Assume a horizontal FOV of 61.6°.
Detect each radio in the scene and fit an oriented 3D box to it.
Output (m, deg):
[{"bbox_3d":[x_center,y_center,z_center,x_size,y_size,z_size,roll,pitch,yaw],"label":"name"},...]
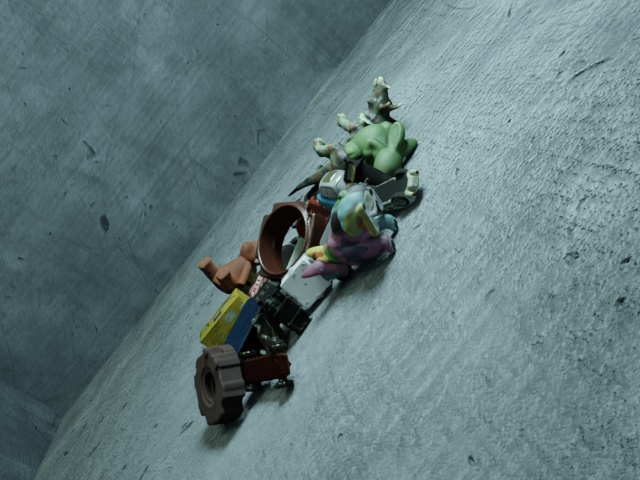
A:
[{"bbox_3d":[-0.176,0.245,1.335,0.131,0.073,0.229,-28,32,51],"label":"radio"}]

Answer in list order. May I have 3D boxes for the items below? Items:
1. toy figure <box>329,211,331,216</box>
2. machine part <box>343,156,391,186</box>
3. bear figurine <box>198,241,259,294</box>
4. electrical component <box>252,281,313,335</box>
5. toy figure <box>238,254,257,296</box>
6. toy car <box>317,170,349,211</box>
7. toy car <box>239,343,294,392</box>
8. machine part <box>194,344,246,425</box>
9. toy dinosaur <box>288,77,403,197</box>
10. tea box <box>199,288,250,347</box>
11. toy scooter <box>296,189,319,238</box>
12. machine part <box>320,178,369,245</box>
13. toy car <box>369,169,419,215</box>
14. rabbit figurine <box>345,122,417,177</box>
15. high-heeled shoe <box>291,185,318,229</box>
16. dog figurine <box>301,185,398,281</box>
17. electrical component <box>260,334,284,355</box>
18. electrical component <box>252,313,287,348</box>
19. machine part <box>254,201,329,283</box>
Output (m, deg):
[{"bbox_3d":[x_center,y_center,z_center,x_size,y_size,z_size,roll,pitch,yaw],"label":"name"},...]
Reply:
[{"bbox_3d":[-0.002,-0.003,1.402,0.154,0.058,0.064,-60,-26,-22],"label":"toy figure"},{"bbox_3d":[0.117,-0.147,1.272,0.039,0.139,0.084,-46,-29,-41],"label":"machine part"},{"bbox_3d":[-0.232,0.059,1.556,0.120,0.131,0.196,27,66,36],"label":"bear figurine"},{"bbox_3d":[-0.090,0.151,1.224,0.058,0.115,0.134,-51,17,-8],"label":"electrical component"},{"bbox_3d":[-0.235,0.118,1.646,0.082,0.089,0.180,-43,40,38],"label":"toy figure"},{"bbox_3d":[0.053,-0.131,1.370,0.162,0.102,0.109,17,60,45],"label":"toy car"},{"bbox_3d":[-0.109,0.266,1.117,0.202,0.053,0.089,-28,67,51],"label":"toy car"},{"bbox_3d":[-0.228,0.323,1.197,0.179,0.056,0.179,2,92,55],"label":"machine part"},{"bbox_3d":[0.086,-0.246,1.488,0.404,0.131,0.192,-55,36,1],"label":"toy dinosaur"},{"bbox_3d":[-0.248,0.232,1.496,0.169,0.098,0.068,-49,18,7],"label":"tea box"},{"bbox_3d":[-0.016,-0.059,1.498,0.184,0.075,0.135,-48,-21,-54],"label":"toy scooter"},{"bbox_3d":[0.060,-0.039,1.193,0.079,0.079,0.243,-74,6,-49],"label":"machine part"},{"bbox_3d":[0.150,-0.096,1.186,0.202,0.056,0.073,-23,50,56],"label":"toy car"},{"bbox_3d":[0.166,-0.210,1.338,0.159,0.121,0.170,-40,39,17],"label":"rabbit figurine"},{"bbox_3d":[0.006,-0.133,1.577,0.145,0.086,0.249,-34,20,48],"label":"high-heeled shoe"},{"bbox_3d":[0.040,0.000,1.107,0.219,0.191,0.108,-25,35,26],"label":"dog figurine"},{"bbox_3d":[-0.098,0.239,1.160,0.094,0.021,0.063,14,103,49],"label":"electrical component"},{"bbox_3d":[-0.120,0.211,1.230,0.102,0.045,0.078,54,128,27],"label":"electrical component"},{"bbox_3d":[-0.067,0.007,1.334,0.201,0.087,0.201,2,79,46],"label":"machine part"}]
